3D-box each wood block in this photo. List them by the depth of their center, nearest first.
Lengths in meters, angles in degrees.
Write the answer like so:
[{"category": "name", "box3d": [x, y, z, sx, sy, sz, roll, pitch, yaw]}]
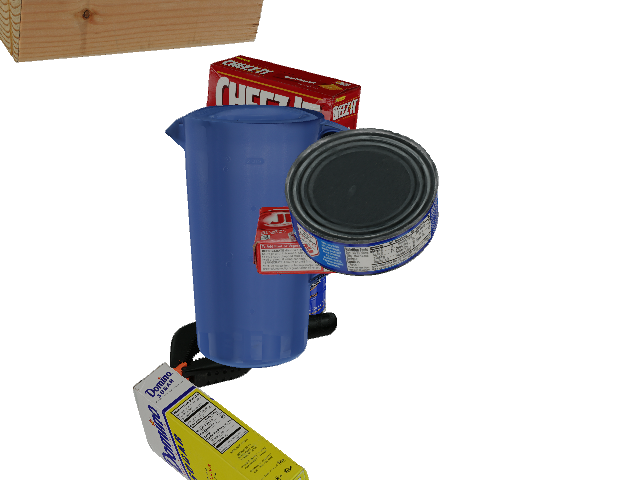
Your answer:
[{"category": "wood block", "box3d": [-0.153, -0.209, 0.850, 0.205, 0.091, 0.090, -12, 44, -32]}]

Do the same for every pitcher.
[{"category": "pitcher", "box3d": [-0.054, -0.007, 1.016, 0.144, 0.243, 0.149, -11, 18, -38]}]

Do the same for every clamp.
[{"category": "clamp", "box3d": [-0.087, 0.105, 1.151, 0.165, 0.036, 0.209, 14, 29, 18]}]

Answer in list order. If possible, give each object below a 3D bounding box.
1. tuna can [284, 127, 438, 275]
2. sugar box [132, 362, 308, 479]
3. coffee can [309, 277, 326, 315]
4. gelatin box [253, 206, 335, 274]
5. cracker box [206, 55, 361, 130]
[{"category": "tuna can", "box3d": [0.024, -0.022, 0.604, 0.086, 0.086, 0.034, 0, -39, 8]}, {"category": "sugar box", "box3d": [-0.084, 0.187, 0.914, 0.176, 0.093, 0.048, 28, 52, 32]}, {"category": "coffee can", "box3d": [-0.042, 0.024, 1.386, 0.103, 0.140, 0.103, 1, 26, 0]}, {"category": "gelatin box", "box3d": [-0.004, -0.002, 0.809, 0.089, 0.030, 0.073, -1, 22, 1]}, {"category": "cracker box", "box3d": [-0.052, -0.086, 1.215, 0.164, 0.214, 0.072, 18, 26, 24]}]
